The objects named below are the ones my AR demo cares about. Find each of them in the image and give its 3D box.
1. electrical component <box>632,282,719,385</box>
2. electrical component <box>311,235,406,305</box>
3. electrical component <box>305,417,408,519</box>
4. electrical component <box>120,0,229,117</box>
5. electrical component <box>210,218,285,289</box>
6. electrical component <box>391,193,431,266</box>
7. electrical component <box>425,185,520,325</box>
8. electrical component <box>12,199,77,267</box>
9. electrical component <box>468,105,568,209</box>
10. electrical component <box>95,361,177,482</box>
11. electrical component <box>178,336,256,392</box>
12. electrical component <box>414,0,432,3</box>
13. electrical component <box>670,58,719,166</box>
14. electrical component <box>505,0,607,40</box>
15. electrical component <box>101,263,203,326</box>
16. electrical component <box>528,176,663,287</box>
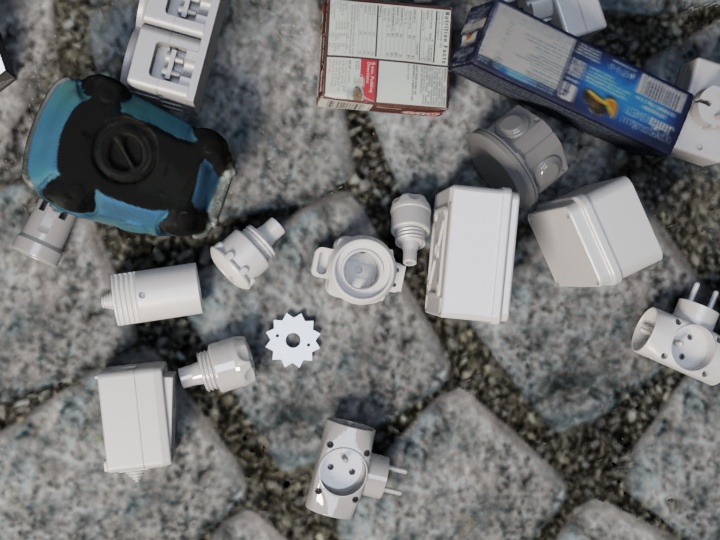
[{"bbox_3d":[0.292,0.051,0.948,0.077,0.044,0.079,24,88,-6],"label":"electrical component"},{"bbox_3d":[0.000,0.000,0.910,0.078,0.057,0.058,12,89,-6],"label":"electrical component"},{"bbox_3d":[0.001,0.173,0.917,0.079,0.044,0.077,14,89,-7],"label":"electrical component"},{"bbox_3d":[-0.145,-0.210,0.877,0.062,0.089,0.150,15,89,-6],"label":"electrical component"},{"bbox_3d":[-0.091,-0.018,0.908,0.062,0.048,0.048,-43,94,-11],"label":"electrical component"},{"bbox_3d":[0.043,-0.033,0.917,0.035,0.035,0.061,6,63,-6],"label":"electrical component"},{"bbox_3d":[0.091,-0.013,0.895,0.056,0.109,0.108,5,90,-4],"label":"electrical component"},{"bbox_3d":[-0.260,-0.031,0.892,0.040,0.040,0.046,25,81,-6],"label":"electrical component"},{"bbox_3d":[0.133,-0.096,0.914,0.051,0.080,0.080,-39,94,-10],"label":"electrical component"},{"bbox_3d":[-0.180,0.126,0.889,0.061,0.062,0.096,-6,91,-6],"label":"electrical component"},{"bbox_3d":[-0.121,0.082,0.905,0.062,0.043,0.043,-16,92,-4],"label":"electrical component"},{"bbox_3d":[0.072,-0.258,0.919,0.055,0.048,0.066,-5,57,-13],"label":"electrical component"},{"bbox_3d":[0.304,-0.139,0.933,0.047,0.076,0.083,17,88,-6],"label":"electrical component"},{"bbox_3d":[0.160,-0.234,0.931,0.076,0.047,0.083,-19,92,-6],"label":"electrical component"},{"bbox_3d":[-0.175,0.021,0.898,0.081,0.043,0.043,-8,91,-6],"label":"electrical component"},{"bbox_3d":[0.194,-0.029,0.903,0.057,0.113,0.078,-25,93,-8],"label":"electrical component"}]
